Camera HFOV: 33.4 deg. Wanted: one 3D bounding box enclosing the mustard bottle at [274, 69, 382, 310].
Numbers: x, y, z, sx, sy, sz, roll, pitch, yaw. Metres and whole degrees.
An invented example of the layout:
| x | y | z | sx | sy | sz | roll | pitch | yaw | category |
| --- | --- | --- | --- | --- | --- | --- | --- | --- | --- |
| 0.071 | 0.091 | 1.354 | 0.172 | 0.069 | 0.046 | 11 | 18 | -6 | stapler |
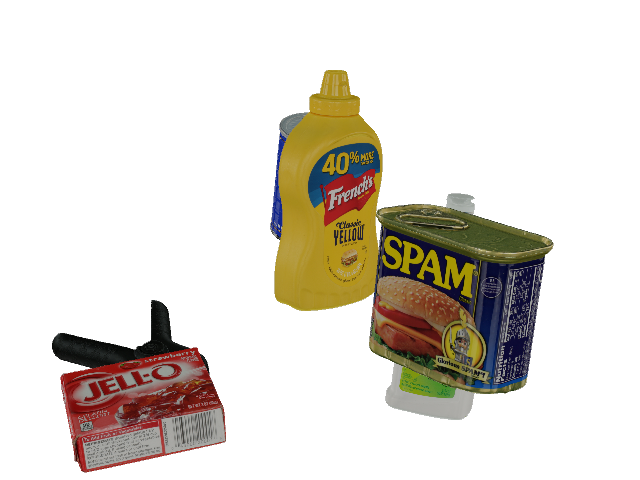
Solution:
| x | y | z | sx | sy | sz | roll | pitch | yaw | category |
| --- | --- | --- | --- | --- | --- | --- | --- | --- | --- |
| 0.009 | -0.043 | 0.875 | 0.096 | 0.192 | 0.058 | -11 | 20 | -38 | mustard bottle |

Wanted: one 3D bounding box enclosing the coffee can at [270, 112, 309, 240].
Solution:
| x | y | z | sx | sy | sz | roll | pitch | yaw | category |
| --- | --- | --- | --- | --- | --- | --- | --- | --- | --- |
| -0.005 | -0.074 | 1.313 | 0.102 | 0.140 | 0.103 | 5 | 28 | -3 | coffee can |

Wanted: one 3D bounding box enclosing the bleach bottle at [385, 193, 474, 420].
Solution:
| x | y | z | sx | sy | sz | roll | pitch | yaw | category |
| --- | --- | --- | --- | --- | --- | --- | --- | --- | --- |
| 0.137 | 0.071 | 1.205 | 0.103 | 0.251 | 0.068 | 9 | 14 | 18 | bleach bottle |

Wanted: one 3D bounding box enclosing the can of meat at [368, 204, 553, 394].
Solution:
| x | y | z | sx | sy | sz | roll | pitch | yaw | category |
| --- | --- | --- | --- | --- | --- | --- | --- | --- | --- |
| 0.075 | 0.032 | 0.606 | 0.057 | 0.084 | 0.102 | -9 | 20 | -41 | can of meat |

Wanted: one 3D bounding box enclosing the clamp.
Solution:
| x | y | z | sx | sy | sz | roll | pitch | yaw | category |
| --- | --- | --- | --- | --- | --- | --- | --- | --- | --- |
| -0.151 | 0.106 | 0.981 | 0.172 | 0.039 | 0.120 | 26 | 42 | 34 | clamp |

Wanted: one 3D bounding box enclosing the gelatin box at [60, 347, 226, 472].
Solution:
| x | y | z | sx | sy | sz | roll | pitch | yaw | category |
| --- | --- | --- | --- | --- | --- | --- | --- | --- | --- |
| -0.109 | 0.101 | 0.648 | 0.089 | 0.030 | 0.073 | -9 | 25 | -15 | gelatin box |
